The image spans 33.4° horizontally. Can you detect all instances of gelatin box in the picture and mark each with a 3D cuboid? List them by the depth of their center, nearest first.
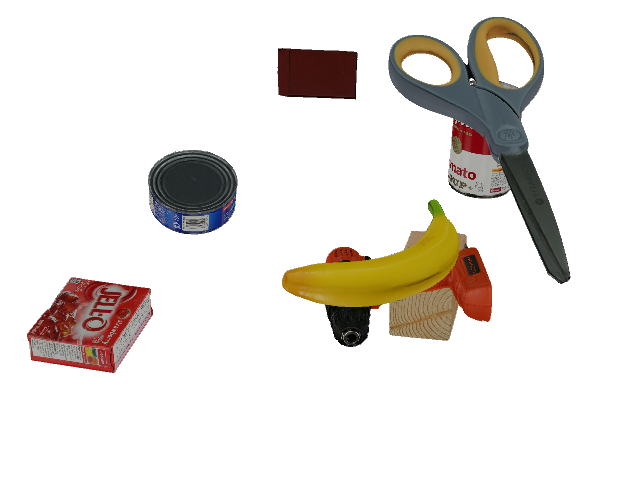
[{"bbox_3d":[-0.188,0.067,0.879,0.073,0.030,0.089,7,32,12],"label":"gelatin box"}]

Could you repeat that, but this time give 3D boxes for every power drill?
[{"bbox_3d":[0.097,0.060,1.221,0.187,0.057,0.184,-1,28,-1],"label":"power drill"}]

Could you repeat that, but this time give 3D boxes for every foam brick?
[{"bbox_3d":[-0.004,-0.181,1.156,0.078,0.051,0.053,0,11,-14],"label":"foam brick"}]

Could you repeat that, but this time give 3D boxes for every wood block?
[{"bbox_3d":[0.166,0.064,1.619,0.091,0.090,0.206,4,22,12],"label":"wood block"}]

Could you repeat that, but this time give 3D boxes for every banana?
[{"bbox_3d":[0.057,0.021,0.878,0.070,0.037,0.197,32,38,32],"label":"banana"}]

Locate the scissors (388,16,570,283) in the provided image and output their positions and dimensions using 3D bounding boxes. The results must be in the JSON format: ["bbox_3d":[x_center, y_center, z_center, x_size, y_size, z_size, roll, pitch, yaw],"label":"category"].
[{"bbox_3d":[0.079,-0.056,0.557,0.096,0.201,0.016,4,-44,6],"label":"scissors"}]

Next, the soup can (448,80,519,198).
[{"bbox_3d":[0.165,-0.102,1.075,0.068,0.102,0.068,1,32,-1],"label":"soup can"}]

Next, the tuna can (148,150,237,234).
[{"bbox_3d":[-0.124,-0.047,1.037,0.086,0.086,0.034,0,-42,-8],"label":"tuna can"}]
